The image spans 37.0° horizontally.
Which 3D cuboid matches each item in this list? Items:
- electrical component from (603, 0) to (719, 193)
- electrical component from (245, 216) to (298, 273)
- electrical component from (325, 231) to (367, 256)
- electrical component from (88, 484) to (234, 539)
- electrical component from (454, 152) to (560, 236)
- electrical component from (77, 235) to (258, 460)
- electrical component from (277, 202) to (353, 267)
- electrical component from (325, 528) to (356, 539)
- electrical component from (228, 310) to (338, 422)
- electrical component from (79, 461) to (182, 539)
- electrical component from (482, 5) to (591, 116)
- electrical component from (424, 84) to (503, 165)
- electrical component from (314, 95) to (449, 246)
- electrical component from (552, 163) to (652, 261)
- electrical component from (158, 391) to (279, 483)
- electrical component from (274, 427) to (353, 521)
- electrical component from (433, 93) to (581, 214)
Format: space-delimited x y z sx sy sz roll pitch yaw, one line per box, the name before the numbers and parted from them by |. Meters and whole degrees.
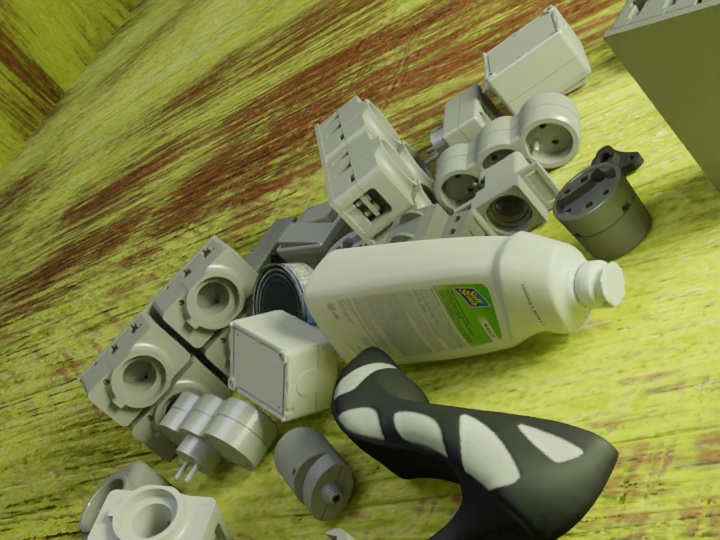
electrical component | 0.236 -0.120 0.664 0.089 0.150 0.061 -5 47 54
electrical component | -0.093 -0.008 1.109 0.076 0.047 0.083 -3 47 55
electrical component | 0.000 0.000 0.956 0.055 0.047 0.055 -35 27 20
electrical component | -0.162 0.235 0.777 0.089 0.061 0.150 1 43 17
electrical component | 0.122 -0.060 0.872 0.081 0.042 0.063 -30 27 27
electrical component | -0.157 0.074 1.010 0.186 0.105 0.060 -47 25 -6
electrical component | -0.034 -0.028 1.034 0.096 0.061 0.061 -5 46 54
electrical component | -0.006 0.189 0.674 0.040 0.046 0.040 -35 27 20
electrical component | -0.065 0.074 0.883 0.061 0.061 0.096 -13 24 -38
electrical component | -0.196 0.213 0.909 0.054 0.059 0.095 -32 28 26
electrical component | 0.157 -0.183 0.985 0.096 0.061 0.061 -33 27 22
electrical component | 0.092 -0.124 1.009 0.077 0.047 0.065 -31 28 27
electrical component | 0.022 -0.080 0.979 0.060 0.105 0.186 -38 26 13
electrical component | 0.172 -0.040 0.759 0.055 0.047 0.055 -35 27 20
electrical component | -0.132 0.150 0.918 0.138 0.052 0.073 -3 47 55
electrical component | -0.030 0.148 0.777 0.043 0.043 0.081 -46 25 -5
electrical component | 0.126 -0.108 0.927 0.138 0.052 0.073 -30 29 29
